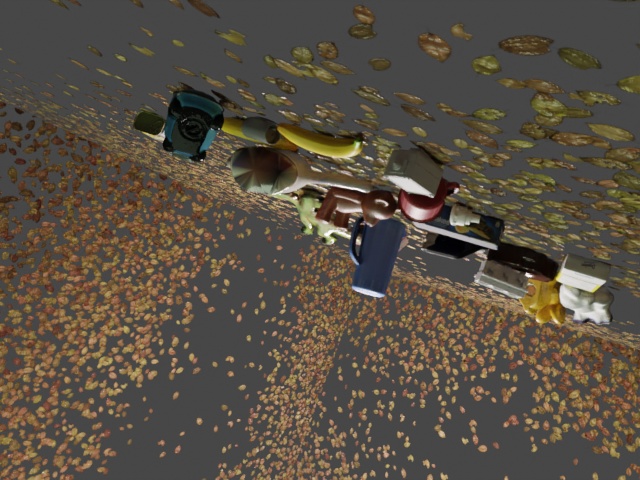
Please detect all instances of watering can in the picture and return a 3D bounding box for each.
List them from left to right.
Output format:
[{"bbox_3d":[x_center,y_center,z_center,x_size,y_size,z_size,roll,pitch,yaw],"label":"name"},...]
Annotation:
[{"bbox_3d":[-0.061,-0.154,1.183,0.348,0.103,0.226,11,10,11],"label":"watering can"}]

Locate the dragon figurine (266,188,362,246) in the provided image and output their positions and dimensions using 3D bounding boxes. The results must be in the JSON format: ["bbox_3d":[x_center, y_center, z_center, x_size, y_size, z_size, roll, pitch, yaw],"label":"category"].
[{"bbox_3d":[0.005,-0.086,1.703,0.412,0.123,0.239,23,-14,17],"label":"dragon figurine"}]

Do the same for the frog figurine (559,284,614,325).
[{"bbox_3d":[0.697,0.145,1.374,0.158,0.123,0.138,44,-6,-20],"label":"frog figurine"}]
